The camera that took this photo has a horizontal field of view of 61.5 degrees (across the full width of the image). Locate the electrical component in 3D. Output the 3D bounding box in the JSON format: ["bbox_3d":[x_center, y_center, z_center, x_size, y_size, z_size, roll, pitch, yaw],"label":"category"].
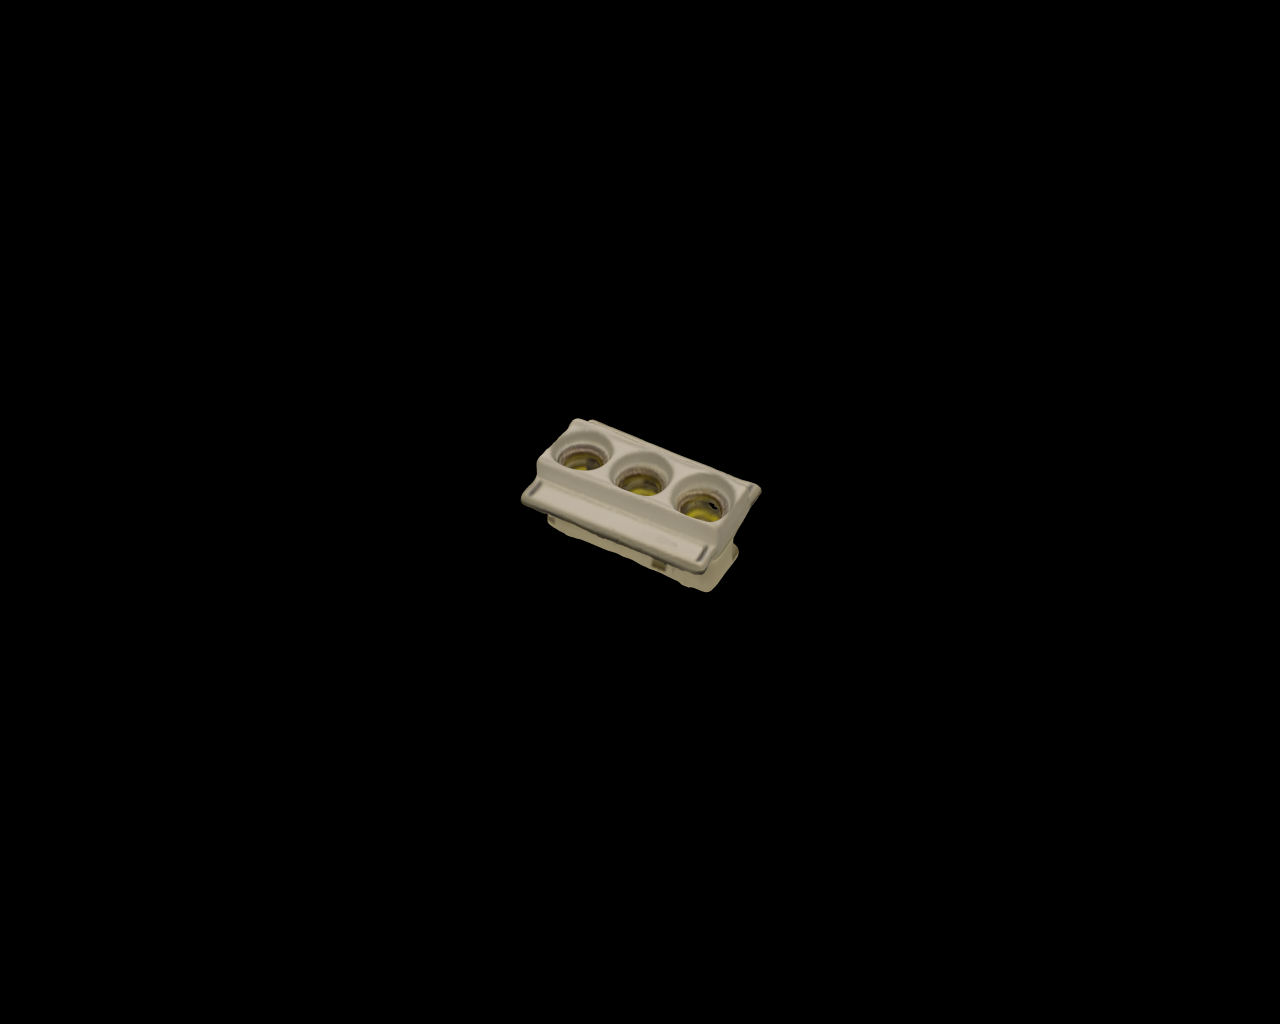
[{"bbox_3d":[0.001,-0.003,0.650,0.121,0.063,0.079,22,49,21],"label":"electrical component"}]
